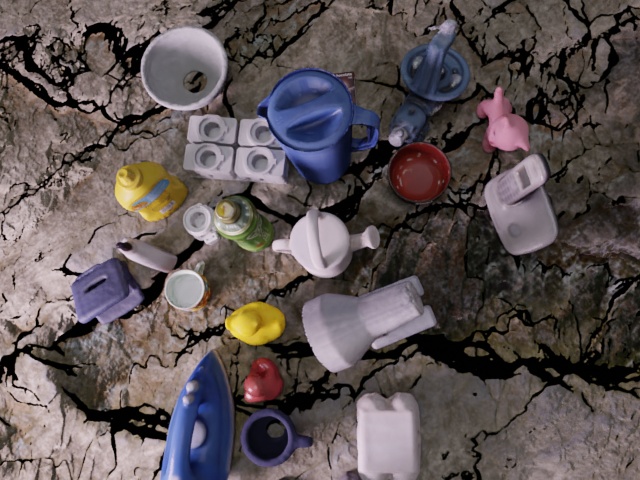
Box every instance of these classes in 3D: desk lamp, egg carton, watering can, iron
[{"bbox_3d":[0.085,0.123,0.921,0.203,0.213,0.118,-23,79,2],"label":"desk lamp"},{"bbox_3d":[0.115,0.332,0.959,0.107,0.069,0.150,-3,81,5],"label":"egg carton"},{"bbox_3d":[0.009,0.001,0.957,0.173,0.194,0.101,-26,79,1],"label":"watering can"},{"bbox_3d":[-0.213,0.315,0.955,0.118,0.141,0.258,4,81,6],"label":"iron"}]

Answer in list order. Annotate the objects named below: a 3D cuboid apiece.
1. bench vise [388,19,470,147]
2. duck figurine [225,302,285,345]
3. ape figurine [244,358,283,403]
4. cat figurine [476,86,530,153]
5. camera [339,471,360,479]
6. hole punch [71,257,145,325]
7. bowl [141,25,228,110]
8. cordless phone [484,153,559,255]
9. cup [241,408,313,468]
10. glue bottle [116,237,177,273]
[{"bbox_3d":[0.190,-0.258,0.969,0.121,0.220,0.207,12,82,7],"label":"bench vise"},{"bbox_3d":[-0.115,0.145,1.001,0.104,0.086,0.077,0,81,5],"label":"duck figurine"},{"bbox_3d":[-0.104,0.246,0.981,0.076,0.092,0.078,39,86,10],"label":"ape figurine"},{"bbox_3d":[0.322,-0.205,1.000,0.067,0.118,0.128,-10,80,4],"label":"cat figurine"},{"bbox_3d":[0.060,0.476,0.925,0.143,0.101,0.137,38,86,10],"label":"camera"},{"bbox_3d":[-0.392,0.091,1.033,0.108,0.091,0.101,-33,79,0],"label":"hole punch"},{"bbox_3d":[-0.248,-0.316,1.092,0.167,0.075,0.167,-1,81,5],"label":"bowl"},{"bbox_3d":[0.344,-0.059,0.941,0.094,0.185,0.147,-21,80,2],"label":"cordless phone"},{"bbox_3d":[-0.066,0.327,0.963,0.117,0.095,0.092,4,81,6],"label":"cup"},{"bbox_3d":[-0.312,0.020,0.995,0.078,0.173,0.037,24,84,9],"label":"glue bottle"}]
